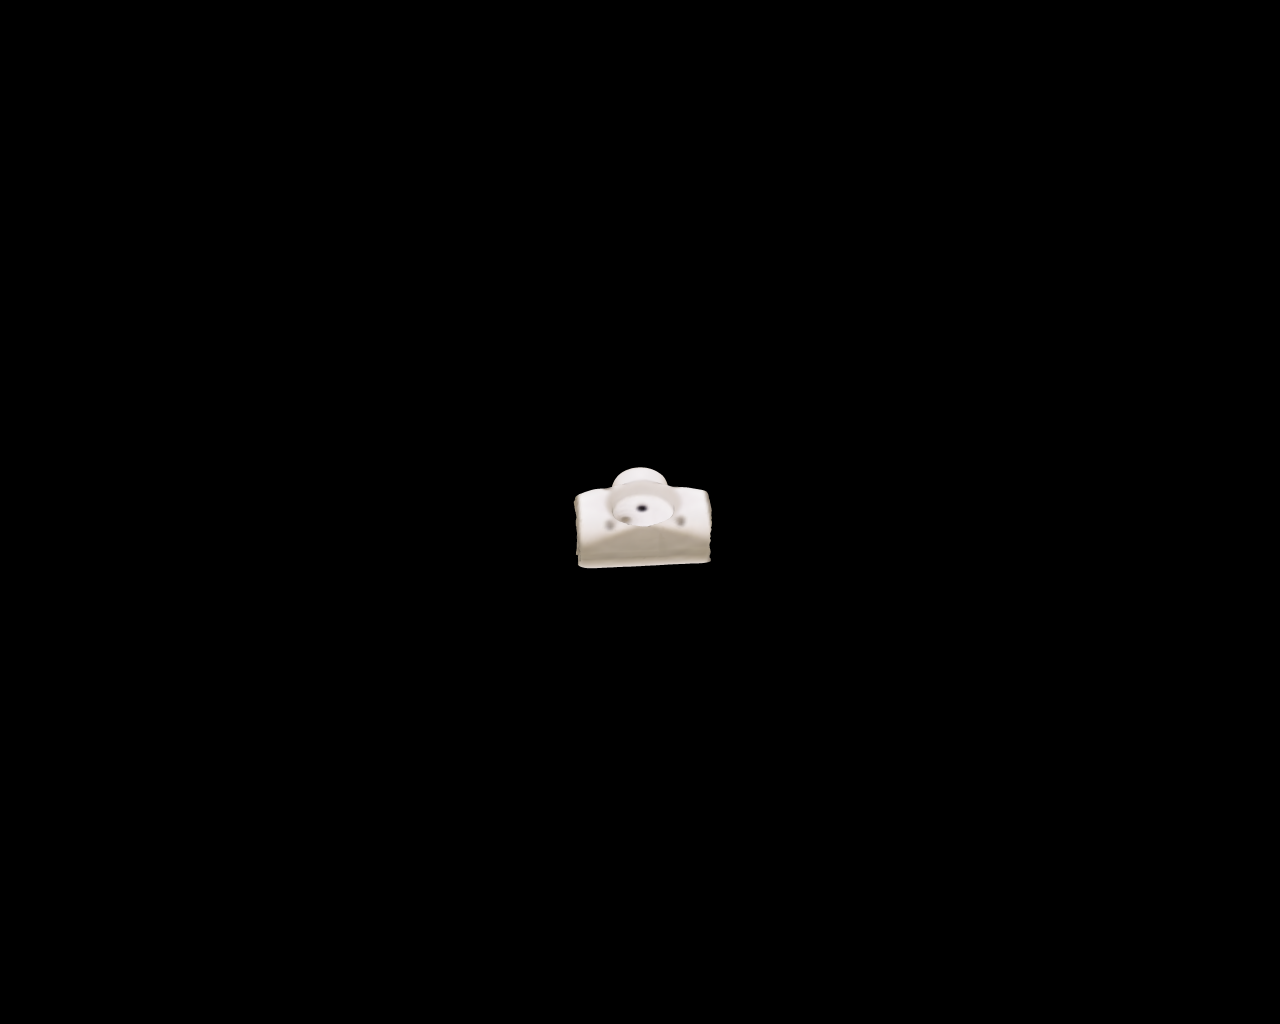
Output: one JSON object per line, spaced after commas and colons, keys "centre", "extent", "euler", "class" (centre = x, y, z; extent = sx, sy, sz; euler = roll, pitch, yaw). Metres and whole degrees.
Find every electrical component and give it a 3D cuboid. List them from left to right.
{"centre": [0.001, -0.003, 0.650], "extent": [0.077, 0.044, 0.079], "euler": [-2, 43, -2], "class": "electrical component"}
